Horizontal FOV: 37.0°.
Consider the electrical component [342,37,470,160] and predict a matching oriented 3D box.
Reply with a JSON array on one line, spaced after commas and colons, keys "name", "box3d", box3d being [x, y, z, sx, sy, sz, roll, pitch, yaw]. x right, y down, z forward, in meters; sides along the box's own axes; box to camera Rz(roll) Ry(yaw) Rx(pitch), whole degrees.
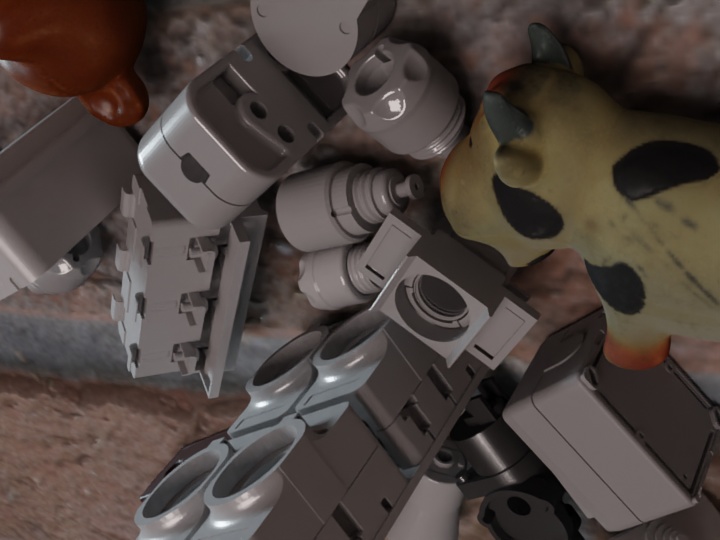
[{"name": "electrical component", "box3d": [0.026, -0.069, 0.468, 0.043, 0.043, 0.062, -15, 145, 39]}]

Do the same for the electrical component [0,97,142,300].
[{"name": "electrical component", "box3d": [-0.174, -0.038, 0.572, 0.078, 0.113, 0.057, -22, 113, 41]}]

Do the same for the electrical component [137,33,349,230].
[{"name": "electrical component", "box3d": [-0.052, -0.065, 0.486, 0.053, 0.095, 0.059, 47, 135, -7]}]

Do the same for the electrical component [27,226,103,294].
[{"name": "electrical component", "box3d": [-0.185, -0.006, 0.653, 0.043, 0.043, 0.062, 46, 136, -6]}]

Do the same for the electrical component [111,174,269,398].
[{"name": "electrical component", "box3d": [-0.095, 0.003, 0.579, 0.121, 0.063, 0.078, 107, 146, -43]}]

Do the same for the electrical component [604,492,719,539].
[{"name": "electrical component", "box3d": [0.139, 0.162, 0.537, 0.048, 0.100, 0.099, 54, 141, 27]}]

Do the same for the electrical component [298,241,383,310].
[{"name": "electrical component", "box3d": [0.000, 0.000, 0.546, 0.061, 0.035, 0.035, -12, 115, 36]}]

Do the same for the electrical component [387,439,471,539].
[{"name": "electrical component", "box3d": [0.041, 0.128, 0.613, 0.044, 0.044, 0.065, 24, 128, 16]}]

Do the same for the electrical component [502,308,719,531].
[{"name": "electrical component", "box3d": [0.121, 0.075, 0.505, 0.096, 0.061, 0.061, 47, 135, -7]}]

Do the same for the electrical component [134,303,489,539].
[{"name": "electrical component", "box3d": [-0.025, 0.088, 0.521, 0.105, 0.186, 0.060, -24, 108, 42]}]

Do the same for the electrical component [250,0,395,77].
[{"name": "electrical component", "box3d": [-0.005, -0.130, 0.421, 0.052, 0.073, 0.138, 39, 135, 1]}]

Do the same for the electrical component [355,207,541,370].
[{"name": "electrical component", "box3d": [0.044, 0.002, 0.498, 0.081, 0.063, 0.042, 36, 134, 3]}]

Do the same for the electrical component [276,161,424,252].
[{"name": "electrical component", "box3d": [-0.005, -0.033, 0.519, 0.078, 0.040, 0.040, -10, 117, 37]}]
